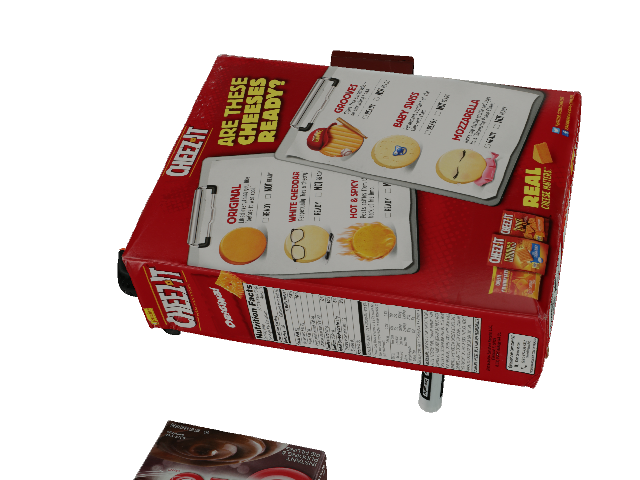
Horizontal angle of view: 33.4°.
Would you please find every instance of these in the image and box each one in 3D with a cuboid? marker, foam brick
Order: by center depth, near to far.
[{"bbox_3d":[0.090,0.090,0.836,0.020,0.121,0.020,0,42,0],"label":"marker"},{"bbox_3d":[0.046,-0.145,0.984,0.078,0.051,0.053,5,16,3],"label":"foam brick"}]

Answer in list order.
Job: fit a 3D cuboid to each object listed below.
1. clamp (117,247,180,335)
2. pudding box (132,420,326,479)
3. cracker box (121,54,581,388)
[{"bbox_3d":[-0.144,0.043,1.057,0.210,0.036,0.164,12,21,39],"label":"clamp"},{"bbox_3d":[-0.061,0.164,0.673,0.113,0.039,0.090,7,30,13],"label":"pudding box"},{"bbox_3d":[0.025,-0.016,0.581,0.214,0.164,0.072,7,-40,14],"label":"cracker box"}]
